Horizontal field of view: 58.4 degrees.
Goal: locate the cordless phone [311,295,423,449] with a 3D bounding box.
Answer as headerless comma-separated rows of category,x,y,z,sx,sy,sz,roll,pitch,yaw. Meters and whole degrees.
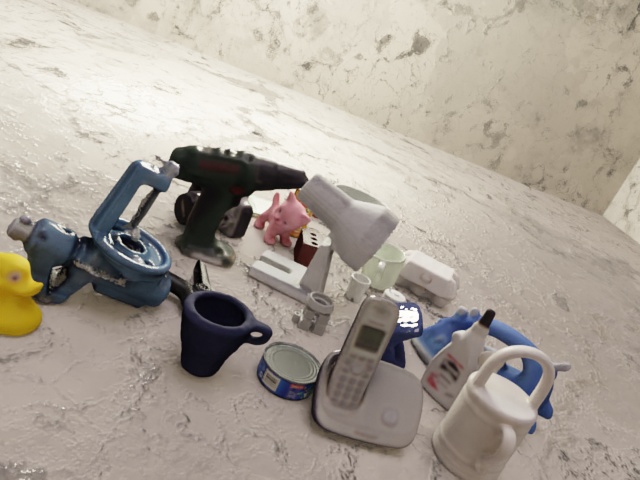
cordless phone,0.080,0.167,0.734,0.148,0.185,0.094,18,22,-14

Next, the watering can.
watering can,0.234,0.216,0.767,0.101,0.194,0.172,14,23,-23

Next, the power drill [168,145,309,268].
power drill,-0.159,-0.063,0.989,0.230,0.208,0.075,18,22,-14

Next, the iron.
iron,0.275,0.189,0.945,0.257,0.141,0.119,38,25,31

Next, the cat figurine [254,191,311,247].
cat figurine,-0.073,-0.051,1.174,0.067,0.118,0.127,9,26,-34

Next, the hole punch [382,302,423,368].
hole punch,0.111,0.145,0.946,0.101,0.091,0.108,22,22,-5

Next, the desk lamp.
desk lamp,0.009,0.004,1.001,0.203,0.213,0.118,25,21,3

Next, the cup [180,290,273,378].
cup,-0.127,0.129,0.730,0.118,0.095,0.091,19,22,-13

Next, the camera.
camera,-0.216,-0.077,1.108,0.142,0.101,0.137,38,25,31

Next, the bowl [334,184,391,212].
bowl,0.090,-0.073,1.454,0.167,0.075,0.167,21,22,-8

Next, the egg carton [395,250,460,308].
egg carton,0.230,0.082,1.246,0.150,0.069,0.107,28,22,10

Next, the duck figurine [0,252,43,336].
duck figurine,-0.370,0.053,0.667,0.104,0.086,0.077,25,21,3

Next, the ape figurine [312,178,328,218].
ape figurine,-0.004,-0.111,1.419,0.078,0.092,0.076,0,32,-46

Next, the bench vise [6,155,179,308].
bench vise,-0.272,-0.011,0.733,0.208,0.220,0.121,2,30,-44

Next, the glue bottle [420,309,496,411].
glue bottle,0.221,0.176,0.877,0.037,0.173,0.078,-2,33,-47
